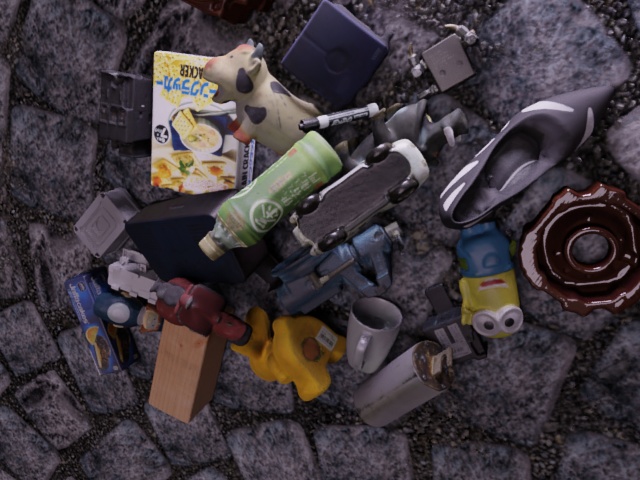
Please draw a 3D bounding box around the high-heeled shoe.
[{"bbox_3d":[0.253,-0.104,0.668,0.248,0.145,0.086,-42,89,27],"label":"high-heeled shoe"}]

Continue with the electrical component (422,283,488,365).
[{"bbox_3d":[0.196,0.127,0.809,0.075,0.048,0.119,-22,98,24],"label":"electrical component"}]

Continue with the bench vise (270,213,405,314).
[{"bbox_3d":[0.001,-0.005,0.810,0.224,0.129,0.240,-32,96,22],"label":"bench vise"}]

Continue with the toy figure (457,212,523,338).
[{"bbox_3d":[0.239,0.049,0.753,0.082,0.089,0.180,-12,92,38],"label":"toy figure"}]

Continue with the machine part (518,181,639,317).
[{"bbox_3d":[0.357,0.011,0.710,0.180,0.056,0.179,5,106,18],"label":"machine part"}]

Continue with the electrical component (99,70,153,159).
[{"bbox_3d":[-0.295,-0.201,0.868,0.058,0.115,0.134,14,110,21],"label":"electrical component"}]

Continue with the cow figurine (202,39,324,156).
[{"bbox_3d":[-0.076,-0.195,0.765,0.195,0.086,0.127,26,103,-28],"label":"cow figurine"}]

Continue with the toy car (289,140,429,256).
[{"bbox_3d":[0.050,-0.055,0.716,0.202,0.056,0.073,-35,80,12],"label":"toy car"}]

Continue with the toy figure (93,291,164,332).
[{"bbox_3d":[-0.337,0.139,0.996,0.154,0.058,0.064,15,123,-2],"label":"toy figure"}]

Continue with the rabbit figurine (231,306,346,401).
[{"bbox_3d":[-0.068,0.190,0.884,0.162,0.122,0.173,34,145,-17],"label":"rabbit figurine"}]

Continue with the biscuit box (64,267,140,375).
[{"bbox_3d":[-0.424,0.157,1.046,0.059,0.063,0.202,-15,99,23],"label":"biscuit box"}]

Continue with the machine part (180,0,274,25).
[{"bbox_3d":[-0.146,-0.431,0.763,0.202,0.087,0.200,30,113,9],"label":"machine part"}]

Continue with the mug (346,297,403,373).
[{"bbox_3d":[0.077,0.160,0.836,0.081,0.109,0.107,14,123,10],"label":"mug"}]

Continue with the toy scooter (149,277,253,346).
[{"bbox_3d":[-0.196,0.099,0.814,0.184,0.135,0.075,19,74,31],"label":"toy scooter"}]

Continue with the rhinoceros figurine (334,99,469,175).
[{"bbox_3d":[0.112,-0.132,0.754,0.190,0.073,0.112,-28,92,25],"label":"rhinoceros figurine"}]

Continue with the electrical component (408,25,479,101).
[{"bbox_3d":[0.166,-0.239,0.718,0.102,0.045,0.078,-19,96,25],"label":"electrical component"}]

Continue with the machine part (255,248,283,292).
[{"bbox_3d":[-0.104,0.019,0.897,0.084,0.039,0.139,-40,88,28],"label":"machine part"}]

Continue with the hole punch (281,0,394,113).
[{"bbox_3d":[0.021,-0.257,0.748,0.116,0.092,0.142,40,111,2],"label":"hole punch"}]

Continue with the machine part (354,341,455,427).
[{"bbox_3d":[0.124,0.221,0.819,0.079,0.079,0.243,43,134,5],"label":"machine part"}]

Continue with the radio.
[{"bbox_3d":[-0.199,0.000,0.866,0.230,0.073,0.131,-3,124,39],"label":"radio"}]
